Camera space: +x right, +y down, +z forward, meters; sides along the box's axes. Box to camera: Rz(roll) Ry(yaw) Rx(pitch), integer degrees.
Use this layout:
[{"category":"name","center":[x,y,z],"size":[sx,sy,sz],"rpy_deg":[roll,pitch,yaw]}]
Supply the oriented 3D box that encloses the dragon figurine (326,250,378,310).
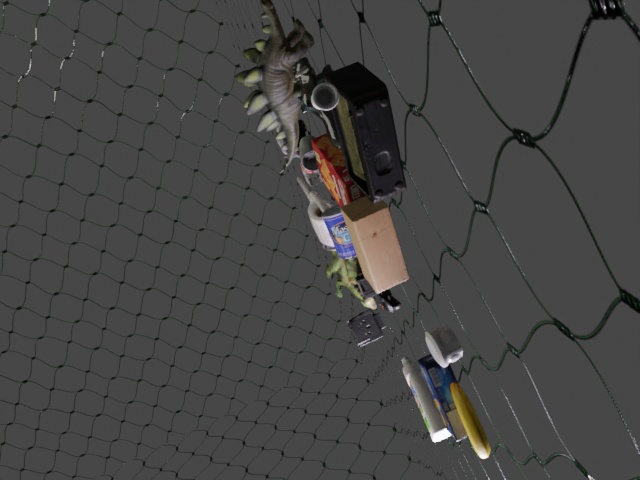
[{"category":"dragon figurine","center":[0.105,0.088,1.970],"size":[0.411,0.123,0.240],"rpy_deg":[64,157,2]}]

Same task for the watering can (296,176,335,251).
[{"category":"watering can","center":[0.006,-0.096,1.908],"size":[0.354,0.104,0.219],"rpy_deg":[57,170,54]}]

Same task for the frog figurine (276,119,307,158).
[{"category":"frog figurine","center":[-0.102,-0.355,1.802],"size":[0.135,0.123,0.160],"rpy_deg":[48,171,-24]}]
